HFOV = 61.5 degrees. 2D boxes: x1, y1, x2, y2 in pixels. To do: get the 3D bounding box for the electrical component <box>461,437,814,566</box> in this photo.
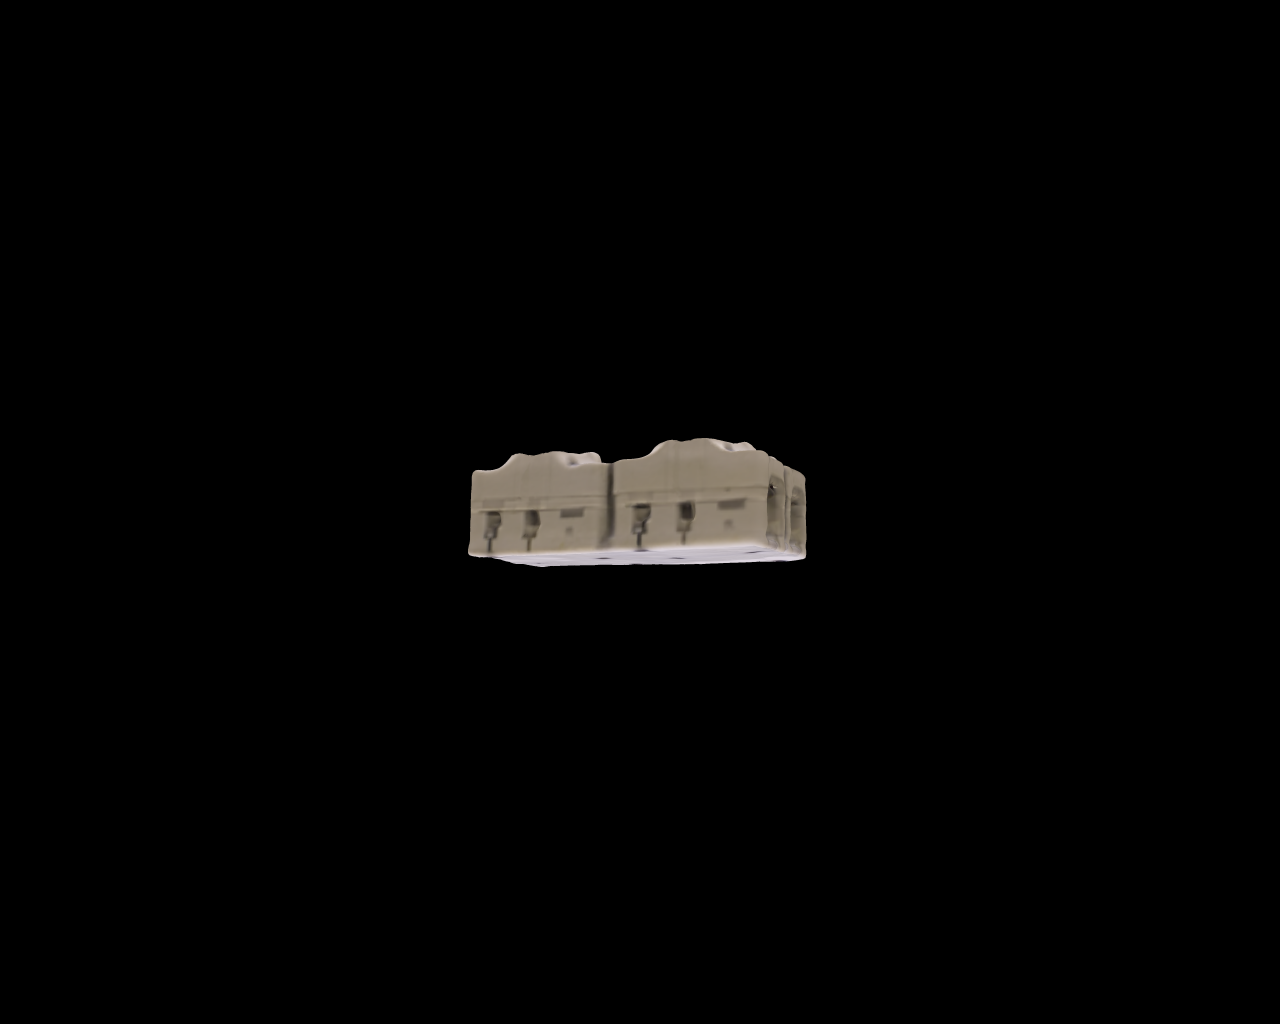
[{"bbox_3d":[0.001,-0.003,0.650,0.186,0.060,0.105,-3,-7,22],"label":"electrical component"}]
